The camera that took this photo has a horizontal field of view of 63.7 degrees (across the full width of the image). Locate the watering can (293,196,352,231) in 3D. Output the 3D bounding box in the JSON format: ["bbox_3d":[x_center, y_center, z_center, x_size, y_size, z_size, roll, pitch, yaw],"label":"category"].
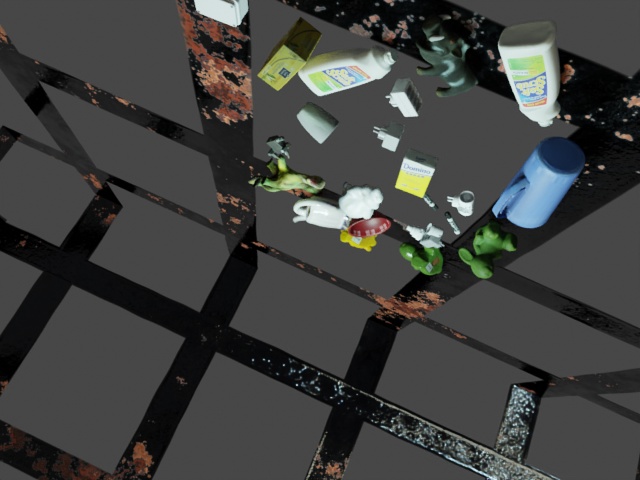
[{"bbox_3d":[0.006,-0.099,1.965,0.224,0.105,0.344,12,169,-7],"label":"watering can"}]

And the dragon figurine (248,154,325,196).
[{"bbox_3d":[-0.107,-0.204,1.901,0.241,0.123,0.409,24,171,-21],"label":"dragon figurine"}]

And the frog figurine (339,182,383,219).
[{"bbox_3d":[0.146,-0.128,1.744,0.160,0.124,0.135,19,142,50],"label":"frog figurine"}]
